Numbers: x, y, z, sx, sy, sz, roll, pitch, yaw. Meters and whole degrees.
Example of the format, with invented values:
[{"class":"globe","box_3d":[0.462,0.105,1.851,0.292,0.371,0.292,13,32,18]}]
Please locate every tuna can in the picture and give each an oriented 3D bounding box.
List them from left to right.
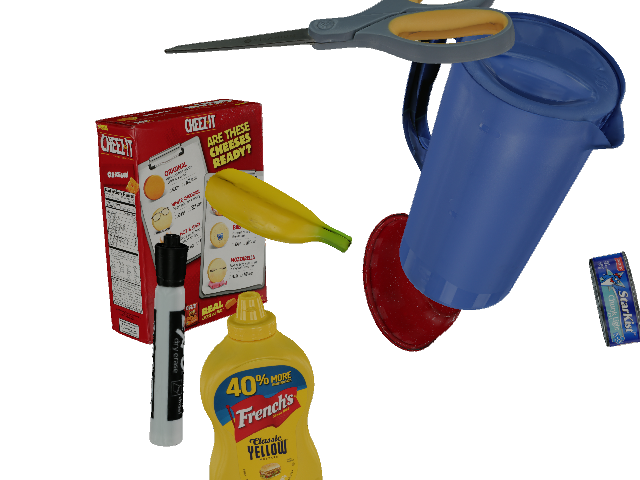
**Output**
[{"class":"tuna can","box_3d":[0.274,0.055,0.991,0.034,0.086,0.086,-11,-2,12]}]

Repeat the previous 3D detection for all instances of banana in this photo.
[{"class":"banana","box_3d":[-0.052,-0.025,0.804,0.069,0.037,0.198,37,-4,-30]}]

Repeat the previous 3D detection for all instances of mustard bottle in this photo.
[{"class":"mustard bottle","box_3d":[-0.052,0.135,0.903,0.096,0.192,0.058,-8,17,-11]}]

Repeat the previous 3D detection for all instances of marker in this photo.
[{"class":"marker","box_3d":[-0.086,0.056,0.605,0.020,0.121,0.020,3,10,-1]}]

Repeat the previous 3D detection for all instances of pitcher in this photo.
[{"class":"pitcher","box_3d":[0.137,-0.063,0.889,0.145,0.149,0.243,8,-45,-8]}]

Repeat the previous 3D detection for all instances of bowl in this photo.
[{"class":"bowl","box_3d":[0.120,0.045,1.220,0.055,0.162,0.161,-11,-7,41]}]

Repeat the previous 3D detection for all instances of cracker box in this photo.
[{"class":"cracker box","box_3d":[-0.134,-0.024,1.060,0.072,0.214,0.163,12,21,41]}]

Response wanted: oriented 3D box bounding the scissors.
[{"class":"scissors","box_3d":[0.016,-0.132,0.631,0.202,0.016,0.096,6,42,19]}]
